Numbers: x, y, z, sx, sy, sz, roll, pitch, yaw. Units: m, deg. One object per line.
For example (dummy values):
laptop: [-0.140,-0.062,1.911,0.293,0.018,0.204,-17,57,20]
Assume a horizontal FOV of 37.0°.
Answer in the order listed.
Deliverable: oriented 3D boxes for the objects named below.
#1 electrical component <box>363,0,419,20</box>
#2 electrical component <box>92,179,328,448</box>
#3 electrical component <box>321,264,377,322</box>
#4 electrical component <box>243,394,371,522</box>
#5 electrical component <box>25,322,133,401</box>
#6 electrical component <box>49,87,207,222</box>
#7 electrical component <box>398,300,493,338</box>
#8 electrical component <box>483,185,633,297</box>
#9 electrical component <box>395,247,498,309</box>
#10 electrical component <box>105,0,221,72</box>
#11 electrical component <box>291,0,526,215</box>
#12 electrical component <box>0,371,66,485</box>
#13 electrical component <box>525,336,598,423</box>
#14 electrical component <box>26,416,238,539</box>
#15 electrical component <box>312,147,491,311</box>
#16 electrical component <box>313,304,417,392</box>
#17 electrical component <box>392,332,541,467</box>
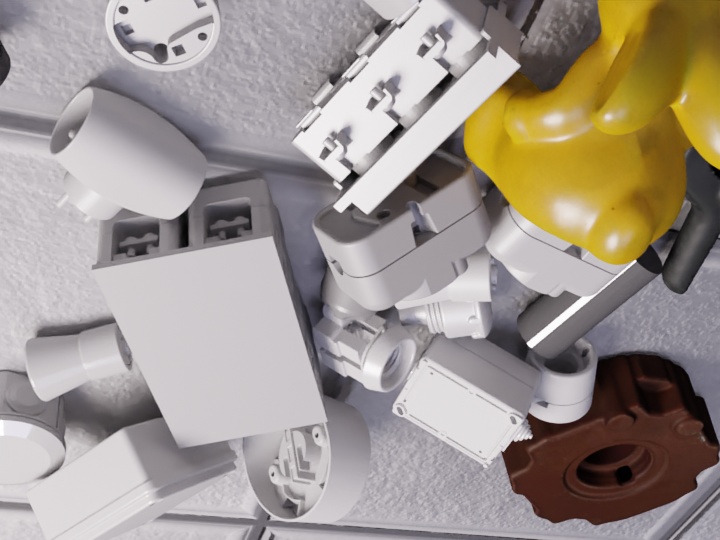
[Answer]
electrical component: [0.011,-0.174,0.512,0.077,0.043,0.079,36,108,-27]
electrical component: [-0.091,0.031,0.700,0.105,0.060,0.186,-10,137,2]
electrical component: [0.000,0.000,0.695,0.043,0.043,0.062,5,134,-14]
electrical component: [-0.040,0.137,0.796,0.064,0.099,0.099,19,131,-34]
electrical component: [-0.188,0.059,0.730,0.065,0.044,0.044,-15,137,0]
electrical component: [-0.142,-0.055,0.613,0.077,0.043,0.079,31,124,-34]
electrical component: [0.058,0.025,0.731,0.062,0.048,0.048,-8,137,9]
electrical component: [0.124,-0.024,0.681,0.095,0.053,0.059,22,129,-28]
electrical component: [0.056,0.003,0.692,0.065,0.044,0.044,-1,138,12]
electrical component: [-0.097,-0.135,0.534,0.055,0.047,0.055,-5,136,-5]
electrical component: [0.023,-0.097,0.580,0.063,0.078,0.121,39,122,-13]
electrical component: [-0.250,0.114,0.768,0.080,0.051,0.080,-5,137,-4]
electrical component: [0.146,0.076,0.792,0.055,0.055,0.047,-4,133,-5]
electrical component: [-0.164,0.152,0.784,0.109,0.056,0.109,-33,168,24]
electrical component: [0.027,-0.022,0.640,0.095,0.054,0.059,-33,124,-15]
electrical component: [0.004,0.052,0.732,0.048,0.055,0.066,-47,148,-25]
electrical component: [0.083,0.088,0.767,0.096,0.061,0.061,31,131,4]
